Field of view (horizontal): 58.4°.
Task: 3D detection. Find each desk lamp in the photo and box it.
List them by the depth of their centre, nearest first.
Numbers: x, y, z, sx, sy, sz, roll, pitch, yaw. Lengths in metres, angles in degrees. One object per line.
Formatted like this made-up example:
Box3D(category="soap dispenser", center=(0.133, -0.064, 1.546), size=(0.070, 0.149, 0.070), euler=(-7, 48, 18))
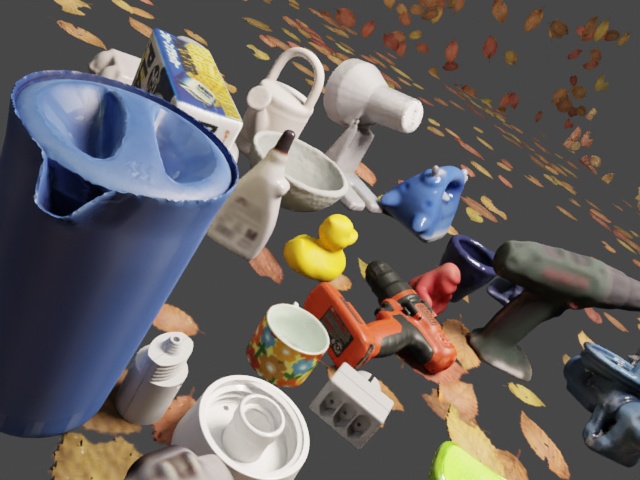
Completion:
Box3D(category="desk lamp", center=(0.079, -0.191, 1.030), size=(0.118, 0.213, 0.202), euler=(-1, 43, -48))

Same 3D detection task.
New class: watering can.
Box3D(category="watering can", center=(-0.063, -0.224, 0.951), size=(0.101, 0.194, 0.173), euler=(29, 27, -7))

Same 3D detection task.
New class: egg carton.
Box3D(category="egg carton", center=(-0.273, -0.227, 0.868), size=(0.151, 0.069, 0.107), euler=(10, 35, -38))

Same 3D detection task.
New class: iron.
Box3D(category="iron", center=(0.228, -0.089, 1.101), size=(0.118, 0.141, 0.259), euler=(44, 29, 20))

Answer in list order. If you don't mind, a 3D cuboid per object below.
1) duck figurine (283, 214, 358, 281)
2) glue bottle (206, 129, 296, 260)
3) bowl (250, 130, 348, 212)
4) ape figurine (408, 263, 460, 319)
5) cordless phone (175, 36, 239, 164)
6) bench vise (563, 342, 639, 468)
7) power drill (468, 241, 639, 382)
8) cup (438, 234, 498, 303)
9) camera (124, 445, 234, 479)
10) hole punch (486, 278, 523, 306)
Box3D(category="duck figurine", center=(0.007, 0.003, 0.775), size=(0.105, 0.086, 0.077), euler=(3, 39, -44))
Box3D(category="glue bottle", center=(-0.073, -0.059, 0.695), size=(0.078, 0.173, 0.037), euler=(32, 27, -2))
Box3D(category="bowl", center=(-0.044, -0.094, 0.892), size=(0.168, 0.074, 0.167), euler=(26, 28, -15))
Box3D(category="ape figurine", center=(0.167, 0.072, 0.828), size=(0.078, 0.092, 0.076), euler=(13, 33, -34))
Box3D(category="cordless phone", center=(-0.163, -0.151, 0.734), size=(0.148, 0.185, 0.094), euler=(23, 29, -18))
Box3D(category="bench vise", center=(0.456, 0.196, 0.796), size=(0.122, 0.219, 0.207), euler=(18, 31, -27))
Box3D(category="power drill", center=(0.325, 0.102, 0.821), size=(0.230, 0.208, 0.075), euler=(27, 28, -12))
Box3D(category="cup", center=(0.234, 0.052, 0.928), size=(0.118, 0.095, 0.091), euler=(-1, 43, -48))
Box3D(category="camera", center=(-0.090, 0.203, 0.329), size=(0.144, 0.100, 0.136), euler=(-4, 45, -50))
Box3D(category="hole punch", center=(0.371, 0.083, 1.030), size=(0.101, 0.091, 0.109), euler=(42, 28, 16))
